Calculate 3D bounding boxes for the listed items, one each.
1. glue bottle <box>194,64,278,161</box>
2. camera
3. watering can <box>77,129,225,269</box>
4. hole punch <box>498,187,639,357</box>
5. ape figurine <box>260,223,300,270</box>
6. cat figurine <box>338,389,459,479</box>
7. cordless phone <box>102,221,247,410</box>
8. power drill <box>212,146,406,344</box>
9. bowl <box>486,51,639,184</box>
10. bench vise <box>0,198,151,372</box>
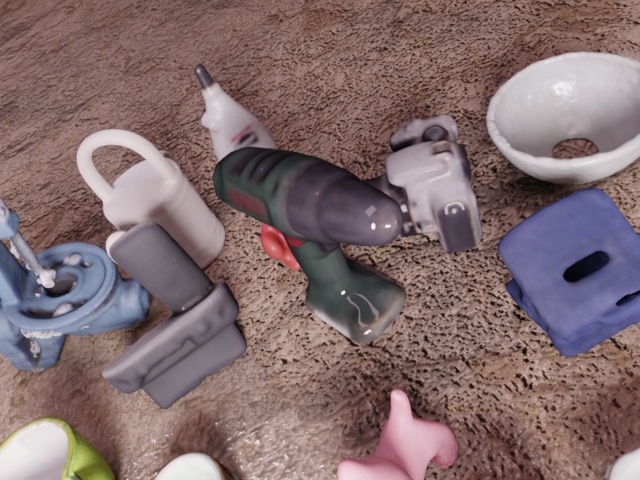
[{"bbox_3d":[-0.112,-0.146,0.719,0.037,0.174,0.078,29,69,40],"label":"glue bottle"},{"bbox_3d":[0.088,-0.058,0.600,0.136,0.101,0.143,-15,47,13],"label":"camera"},{"bbox_3d":[-0.195,-0.043,0.656,0.101,0.195,0.172,-29,46,0],"label":"watering can"},{"bbox_3d":[0.218,0.025,0.475,0.108,0.091,0.101,-30,46,-1],"label":"hole punch"},{"bbox_3d":[-0.037,-0.024,0.636,0.077,0.092,0.076,-24,46,6],"label":"ape figurine"},{"bbox_3d":[0.048,0.171,0.412,0.067,0.118,0.128,3,54,28],"label":"cat figurine"},{"bbox_3d":[-0.166,0.068,0.554,0.148,0.185,0.093,-39,47,-10],"label":"cordless phone"},{"bbox_3d":[0.005,0.002,0.513,0.228,0.209,0.076,28,68,39],"label":"power drill"},{"bbox_3d":[0.258,-0.112,0.583,0.167,0.075,0.167,-13,48,15],"label":"bowl"},{"bbox_3d":[-0.321,0.058,0.611,0.207,0.220,0.121,-33,46,-4],"label":"bench vise"}]
